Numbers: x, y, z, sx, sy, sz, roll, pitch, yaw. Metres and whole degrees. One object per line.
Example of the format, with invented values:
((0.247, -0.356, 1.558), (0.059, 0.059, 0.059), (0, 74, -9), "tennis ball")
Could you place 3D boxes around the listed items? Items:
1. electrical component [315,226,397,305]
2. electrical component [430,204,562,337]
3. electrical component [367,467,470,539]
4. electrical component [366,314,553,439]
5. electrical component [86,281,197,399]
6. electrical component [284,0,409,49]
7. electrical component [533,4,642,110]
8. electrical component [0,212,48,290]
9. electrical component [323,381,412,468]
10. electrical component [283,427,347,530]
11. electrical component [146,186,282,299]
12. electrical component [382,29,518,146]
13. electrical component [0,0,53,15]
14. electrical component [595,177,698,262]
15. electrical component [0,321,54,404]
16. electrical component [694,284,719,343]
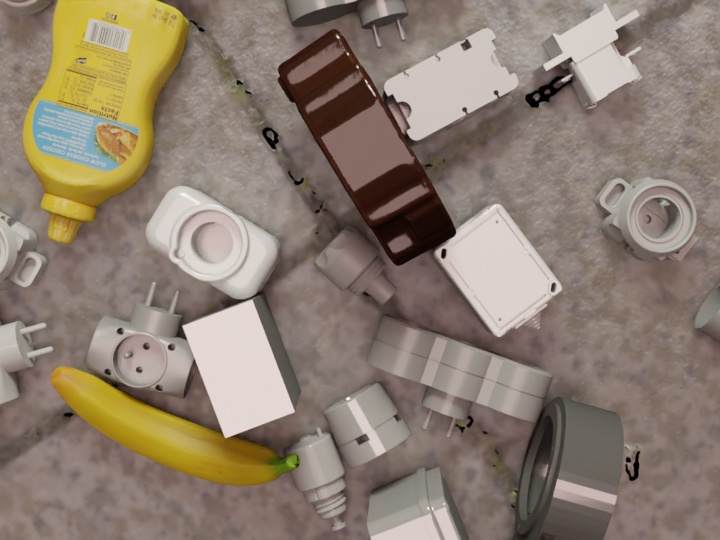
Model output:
((0.000, 0.000, 0.820), (0.062, 0.043, 0.043), (42, 91, -3), "electrical component")
((0.105, 0.005, 0.812), (0.062, 0.061, 0.096), (-37, 91, 0), "electrical component")
((0.047, 0.197, 0.791), (0.057, 0.113, 0.078), (-22, 91, 3), "electrical component")
((0.070, 0.091, 0.818), (0.138, 0.052, 0.073), (19, 91, -1), "electrical component")
((-0.159, 0.049, 0.819), (0.077, 0.044, 0.079), (17, 91, -1), "electrical component")
((0.014, -0.205, 0.811), (0.138, 0.052, 0.073), (-16, 91, 0), "electrical component")
((0.177, -0.160, 0.818), (0.081, 0.042, 0.063), (-30, 93, 1), "electrical component")
((-0.282, -0.015, 0.811), (0.078, 0.057, 0.058), (30, 91, -1), "electrical component")
((0.004, 0.117, 0.818), (0.055, 0.055, 0.047), (-29, 87, 0), "electrical component")
((-0.030, 0.161, 0.825), (0.040, 0.040, 0.078), (-21, 91, 0), "electrical component")
((-0.110, -0.020, 0.811), (0.095, 0.059, 0.053), (31, 91, -1), "electrical component")
((0.066, -0.136, 0.811), (0.089, 0.055, 0.050), (-28, 91, 0), "electrical component")
((-0.255, -0.217, 0.803), (0.043, 0.062, 0.043), (0, 91, 0), "electrical component")
((0.221, -0.038, 0.814), (0.078, 0.057, 0.058), (37, 91, -1), "electrical component")
((-0.274, 0.062, 0.819), (0.079, 0.043, 0.077), (-16, 92, 0), "electrical component")
((0.303, 0.048, 0.823), (0.081, 0.043, 0.043), (33, 91, -1), "electrical component")
